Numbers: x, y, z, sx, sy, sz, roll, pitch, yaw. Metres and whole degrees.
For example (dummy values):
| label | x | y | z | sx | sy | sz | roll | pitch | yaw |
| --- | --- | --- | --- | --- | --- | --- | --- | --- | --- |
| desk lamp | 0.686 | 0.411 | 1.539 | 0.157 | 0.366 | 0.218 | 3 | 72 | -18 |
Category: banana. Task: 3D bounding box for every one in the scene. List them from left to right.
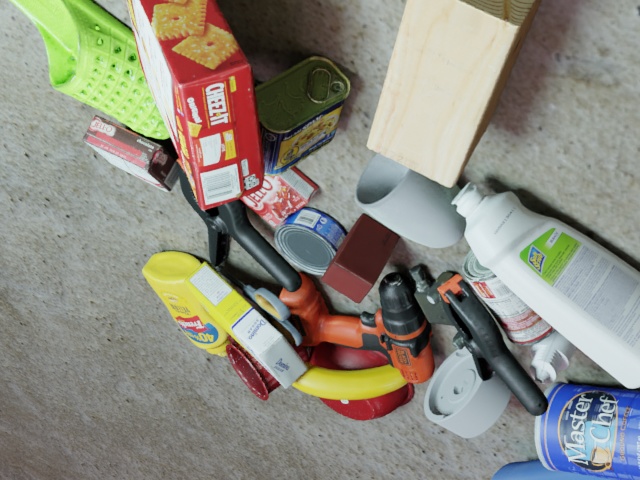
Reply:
| label | x | y | z | sx | sy | sz | roll | pitch | yaw |
| --- | --- | --- | --- | --- | --- | --- | --- | --- | --- |
| banana | 0.027 | 0.173 | 1.376 | 0.198 | 0.069 | 0.037 | 11 | 164 | 5 |

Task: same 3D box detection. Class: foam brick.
| label | x | y | z | sx | sy | sz | roll | pitch | yaw |
| --- | --- | --- | --- | --- | --- | --- | --- | --- | --- |
| foam brick | 0.045 | 0.021 | 1.191 | 0.053 | 0.078 | 0.051 | 33 | 147 | -1 |

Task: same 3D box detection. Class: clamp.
| label | x | y | z | sx | sy | sz | roll | pitch | yaw |
| --- | --- | --- | --- | --- | --- | --- | --- | --- | --- |
| clamp | -0.121 | -0.026 | 1.306 | 0.165 | 0.036 | 0.210 | 8 | 138 | 49 |
| clamp | 0.180 | 0.113 | 1.126 | 0.120 | 0.039 | 0.171 | 29 | 157 | 54 |

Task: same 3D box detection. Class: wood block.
| label | x | y | z | sx | sy | sz | roll | pitch | yaw |
| --- | --- | --- | --- | --- | --- | --- | --- | --- | --- |
| wood block | 0.112 | -0.150 | 0.886 | 0.090 | 0.090 | 0.206 | 27 | 148 | 8 |

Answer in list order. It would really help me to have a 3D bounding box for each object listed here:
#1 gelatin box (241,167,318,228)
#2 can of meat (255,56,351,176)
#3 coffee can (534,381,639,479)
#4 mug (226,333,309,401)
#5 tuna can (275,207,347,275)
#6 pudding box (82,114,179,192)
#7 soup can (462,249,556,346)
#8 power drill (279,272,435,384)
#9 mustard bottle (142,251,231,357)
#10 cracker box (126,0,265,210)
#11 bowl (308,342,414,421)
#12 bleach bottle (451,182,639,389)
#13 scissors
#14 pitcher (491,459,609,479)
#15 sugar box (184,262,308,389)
| label | x | y | z | sx | sy | sz | roll | pitch | yaw |
| --- | --- | --- | --- | --- | --- | --- | --- | --- | --- |
| gelatin box | -0.055 | -0.059 | 1.213 | 0.073 | 0.030 | 0.089 | 40 | 147 | -12 |
| can of meat | -0.025 | -0.118 | 1.039 | 0.057 | 0.102 | 0.084 | 49 | 155 | 18 |
| coffee can | 0.326 | 0.216 | 1.189 | 0.141 | 0.102 | 0.102 | 1 | 137 | 40 |
| mug | -0.077 | 0.150 | 1.458 | 0.117 | 0.081 | 0.093 | 45 | 157 | 25 |
| tuna can | -0.008 | 0.002 | 1.252 | 0.086 | 0.033 | 0.086 | 23 | 147 | 15 |
| pudding box | -0.217 | -0.100 | 1.251 | 0.090 | 0.039 | 0.113 | 27 | 172 | 11 |
| soup can | 0.200 | 0.051 | 1.106 | 0.069 | 0.068 | 0.102 | -7 | 131 | 46 |
| power drill | 0.045 | 0.094 | 1.310 | 0.188 | 0.057 | 0.184 | 13 | 141 | 30 |
| mustard bottle | -0.171 | 0.100 | 1.505 | 0.096 | 0.058 | 0.191 | 8 | 141 | 33 |
| cracker box | -0.120 | -0.161 | 0.986 | 0.164 | 0.072 | 0.214 | 87 | 162 | -52 |
| bowl | 0.044 | 0.197 | 1.455 | 0.162 | 0.055 | 0.162 | 23 | 148 | 15 |
| bleach bottle | 0.237 | 0.029 | 1.033 | 0.251 | 0.102 | 0.068 | 40 | 154 | 0 |
| scissors | -0.076 | 0.084 | 1.366 | 0.096 | 0.016 | 0.202 | 57 | 165 | -19 |
| pitcher | 0.339 | 0.325 | 1.321 | 0.145 | 0.149 | 0.243 | 54 | 142 | -5 |
| sugar box | -0.096 | 0.109 | 1.367 | 0.176 | 0.048 | 0.093 | 42 | 170 | 40 |
